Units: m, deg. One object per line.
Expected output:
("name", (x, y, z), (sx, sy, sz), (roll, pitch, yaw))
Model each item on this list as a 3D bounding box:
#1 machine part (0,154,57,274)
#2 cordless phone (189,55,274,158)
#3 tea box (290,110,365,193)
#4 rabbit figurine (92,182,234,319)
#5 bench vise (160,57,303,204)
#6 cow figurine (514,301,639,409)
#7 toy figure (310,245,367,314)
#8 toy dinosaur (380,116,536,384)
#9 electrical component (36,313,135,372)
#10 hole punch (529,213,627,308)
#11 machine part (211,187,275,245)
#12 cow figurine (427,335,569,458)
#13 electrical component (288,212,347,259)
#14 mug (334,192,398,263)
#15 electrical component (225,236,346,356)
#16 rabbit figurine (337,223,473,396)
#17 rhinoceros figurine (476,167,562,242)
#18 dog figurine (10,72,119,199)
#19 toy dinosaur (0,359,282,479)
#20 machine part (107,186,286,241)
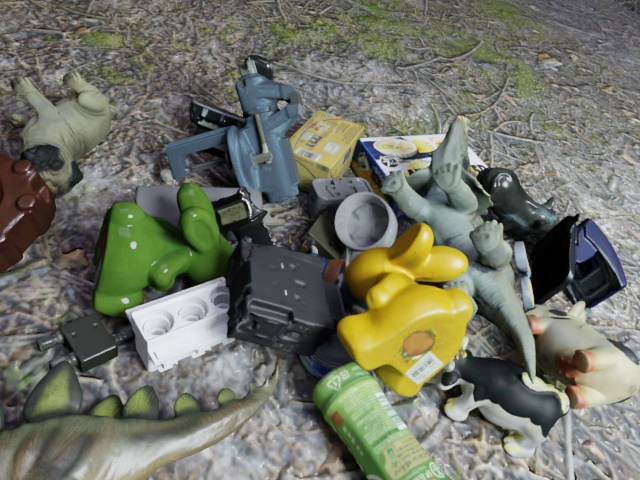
("machine part", (-0.428, -0.036, 0.661), (0.179, 0.056, 0.179), (2, 57, -3))
("cordless phone", (-0.146, -0.230, 0.897), (0.147, 0.184, 0.089), (23, 46, 9))
("tea box", (0.002, -0.154, 0.941), (0.098, 0.068, 0.170), (25, 41, 12))
("rabbit figurine", (-0.179, 0.008, 0.663), (0.170, 0.159, 0.121), (10, 29, -28))
("bench vise", (-0.137, -0.150, 0.822), (0.241, 0.223, 0.129), (-14, 20, 6))
("cow figurine", (0.312, 0.130, 0.665), (0.127, 0.085, 0.195), (5, 13, -13))
("toy figure", (0.035, 0.060, 0.720), (0.155, 0.057, 0.064), (20, 35, 14))
("toy dinosaur", (0.199, 0.013, 0.723), (0.192, 0.131, 0.405), (29, 40, -50))
("electrical component", (-0.259, 0.112, 0.600), (0.094, 0.021, 0.063), (-23, 53, -35))
("hole punch", (0.374, 0.038, 0.787), (0.092, 0.142, 0.116), (12, 61, 0))
("machine part", (-0.089, 0.002, 0.702), (0.138, 0.084, 0.039), (62, 37, -10))
("cow figurine", (0.187, 0.164, 0.613), (0.167, 0.098, 0.068), (30, 44, 12))
("electrical component", (-0.002, -0.001, 0.790), (0.078, 0.045, 0.102), (41, 42, -13))
("mug", (0.075, -0.006, 0.779), (0.081, 0.109, 0.107), (7, -5, 24))
("electrical component", (-0.037, 0.066, 0.612), (0.134, 0.058, 0.115), (17, 40, -27))
("rabbit figurine", (0.082, 0.057, 0.601), (0.121, 0.162, 0.173), (32, 12, -29))
("rhinoceros figurine", (0.327, -0.049, 0.872), (0.190, 0.112, 0.073), (40, 60, -21))
("dog figurine", (-0.372, -0.144, 0.815), (0.172, 0.121, 0.191), (-17, 64, -27))
("toy dinosaur", (-0.227, 0.200, 0.452), (0.471, 0.105, 0.199), (-5, 41, -28))
("machine part", (-0.169, -0.037, 0.753), (0.243, 0.079, 0.079), (0, 43, -15))
